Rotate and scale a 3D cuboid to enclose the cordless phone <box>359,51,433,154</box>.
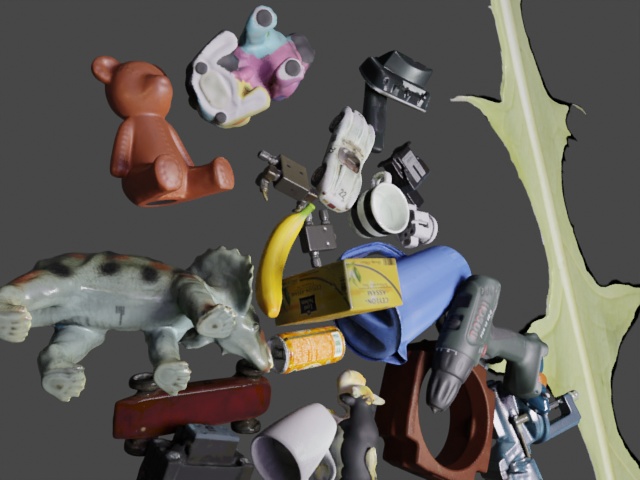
[{"bbox_3d":[0.140,-0.245,1.013,0.146,0.089,0.184,12,80,-37],"label":"cordless phone"}]

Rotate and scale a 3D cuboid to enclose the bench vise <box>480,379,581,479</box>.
[{"bbox_3d":[0.395,0.347,0.983,0.241,0.128,0.224,-15,67,-23],"label":"bench vise"}]

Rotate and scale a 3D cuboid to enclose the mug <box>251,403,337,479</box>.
[{"bbox_3d":[-0.018,0.271,0.706,0.110,0.080,0.107,44,37,12],"label":"mug"}]

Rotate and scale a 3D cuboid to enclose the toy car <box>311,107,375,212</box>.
[{"bbox_3d":[0.043,-0.138,0.902,0.073,0.056,0.202,33,58,-27],"label":"toy car"}]

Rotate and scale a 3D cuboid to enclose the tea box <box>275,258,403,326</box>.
[{"bbox_3d":[0.019,0.074,0.743,0.098,0.170,0.068,1,75,-37],"label":"tea box"}]

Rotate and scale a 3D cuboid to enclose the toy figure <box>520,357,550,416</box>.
[{"bbox_3d":[0.367,0.239,0.941,0.064,0.058,0.154,58,27,-28],"label":"toy figure"}]

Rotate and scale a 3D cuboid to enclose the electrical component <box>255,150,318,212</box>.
[{"bbox_3d":[-0.053,-0.086,0.821,0.102,0.045,0.078,22,35,-35],"label":"electrical component"}]

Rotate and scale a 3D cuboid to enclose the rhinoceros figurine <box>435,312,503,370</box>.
[{"bbox_3d":[0.283,0.180,0.972,0.190,0.073,0.112,25,48,-45],"label":"rhinoceros figurine"}]

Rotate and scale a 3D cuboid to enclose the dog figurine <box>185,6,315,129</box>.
[{"bbox_3d":[-0.091,-0.235,0.772,0.191,0.219,0.108,-35,99,3],"label":"dog figurine"}]

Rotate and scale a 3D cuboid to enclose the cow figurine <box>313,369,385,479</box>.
[{"bbox_3d":[0.049,0.265,0.758,0.068,0.098,0.167,20,65,-26],"label":"cow figurine"}]

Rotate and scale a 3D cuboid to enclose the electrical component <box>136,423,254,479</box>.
[{"bbox_3d":[-0.142,0.272,0.595,0.115,0.058,0.134,20,86,-40],"label":"electrical component"}]

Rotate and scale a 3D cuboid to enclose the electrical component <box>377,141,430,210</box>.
[{"bbox_3d":[0.167,-0.114,1.002,0.075,0.048,0.119,-41,101,-39],"label":"electrical component"}]

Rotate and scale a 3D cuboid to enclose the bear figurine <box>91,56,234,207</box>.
[{"bbox_3d":[-0.199,-0.143,0.666,0.120,0.132,0.195,-2,84,-53],"label":"bear figurine"}]

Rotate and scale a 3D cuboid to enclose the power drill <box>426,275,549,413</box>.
[{"bbox_3d":[0.268,0.187,0.864,0.207,0.086,0.232,28,69,-22],"label":"power drill"}]

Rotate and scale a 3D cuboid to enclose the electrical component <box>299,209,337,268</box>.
[{"bbox_3d":[-0.002,-0.003,0.847,0.063,0.021,0.094,-3,78,-40],"label":"electrical component"}]

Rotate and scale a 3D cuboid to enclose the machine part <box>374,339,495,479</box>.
[{"bbox_3d":[0.188,0.280,0.873,0.201,0.087,0.201,32,60,-27],"label":"machine part"}]

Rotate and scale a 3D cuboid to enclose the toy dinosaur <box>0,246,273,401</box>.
[{"bbox_3d":[-0.223,0.067,0.581,0.405,0.192,0.131,11,108,-22],"label":"toy dinosaur"}]

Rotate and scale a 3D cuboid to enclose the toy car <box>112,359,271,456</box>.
[{"bbox_3d":[-0.149,0.197,0.648,0.202,0.053,0.089,2,96,-37],"label":"toy car"}]
